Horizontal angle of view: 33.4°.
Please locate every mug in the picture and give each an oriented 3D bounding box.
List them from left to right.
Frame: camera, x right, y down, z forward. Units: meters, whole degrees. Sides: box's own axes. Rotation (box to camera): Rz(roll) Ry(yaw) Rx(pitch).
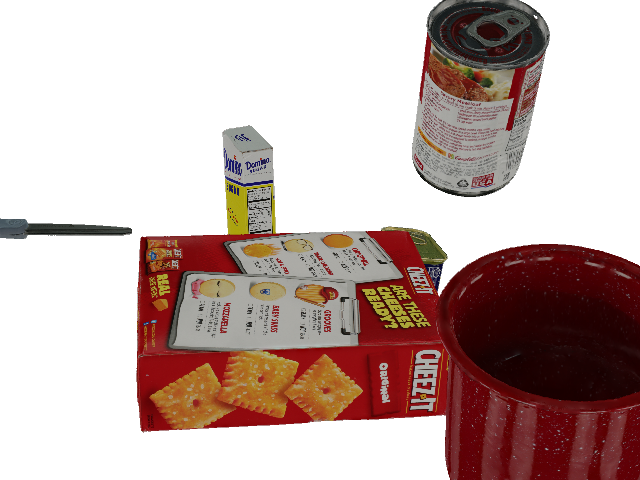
[{"bbox_3d":[0.101,0.062,0.407,0.117,0.081,0.093,7,37,13],"label":"mug"}]

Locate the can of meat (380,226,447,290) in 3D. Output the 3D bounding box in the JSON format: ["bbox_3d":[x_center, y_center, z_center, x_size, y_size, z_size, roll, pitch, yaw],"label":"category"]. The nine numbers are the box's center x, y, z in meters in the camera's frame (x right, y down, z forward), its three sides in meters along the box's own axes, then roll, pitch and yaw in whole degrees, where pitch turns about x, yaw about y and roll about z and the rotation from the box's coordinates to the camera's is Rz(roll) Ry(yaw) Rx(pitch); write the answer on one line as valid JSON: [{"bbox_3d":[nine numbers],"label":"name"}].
[{"bbox_3d":[0.094,0.041,1.159,0.057,0.084,0.102,5,18,-12],"label":"can of meat"}]

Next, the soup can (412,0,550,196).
[{"bbox_3d":[0.091,-0.084,0.625,0.068,0.068,0.102,0,-42,-2],"label":"soup can"}]

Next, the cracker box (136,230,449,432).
[{"bbox_3d":[-0.025,0.061,0.774,0.213,0.072,0.164,-1,28,-9],"label":"cracker box"}]

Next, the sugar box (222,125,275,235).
[{"bbox_3d":[-0.087,-0.043,1.311,0.048,0.176,0.093,-12,26,-17],"label":"sugar box"}]

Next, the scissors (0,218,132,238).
[{"bbox_3d":[-0.267,-0.003,0.882,0.202,0.016,0.096,7,24,7],"label":"scissors"}]
